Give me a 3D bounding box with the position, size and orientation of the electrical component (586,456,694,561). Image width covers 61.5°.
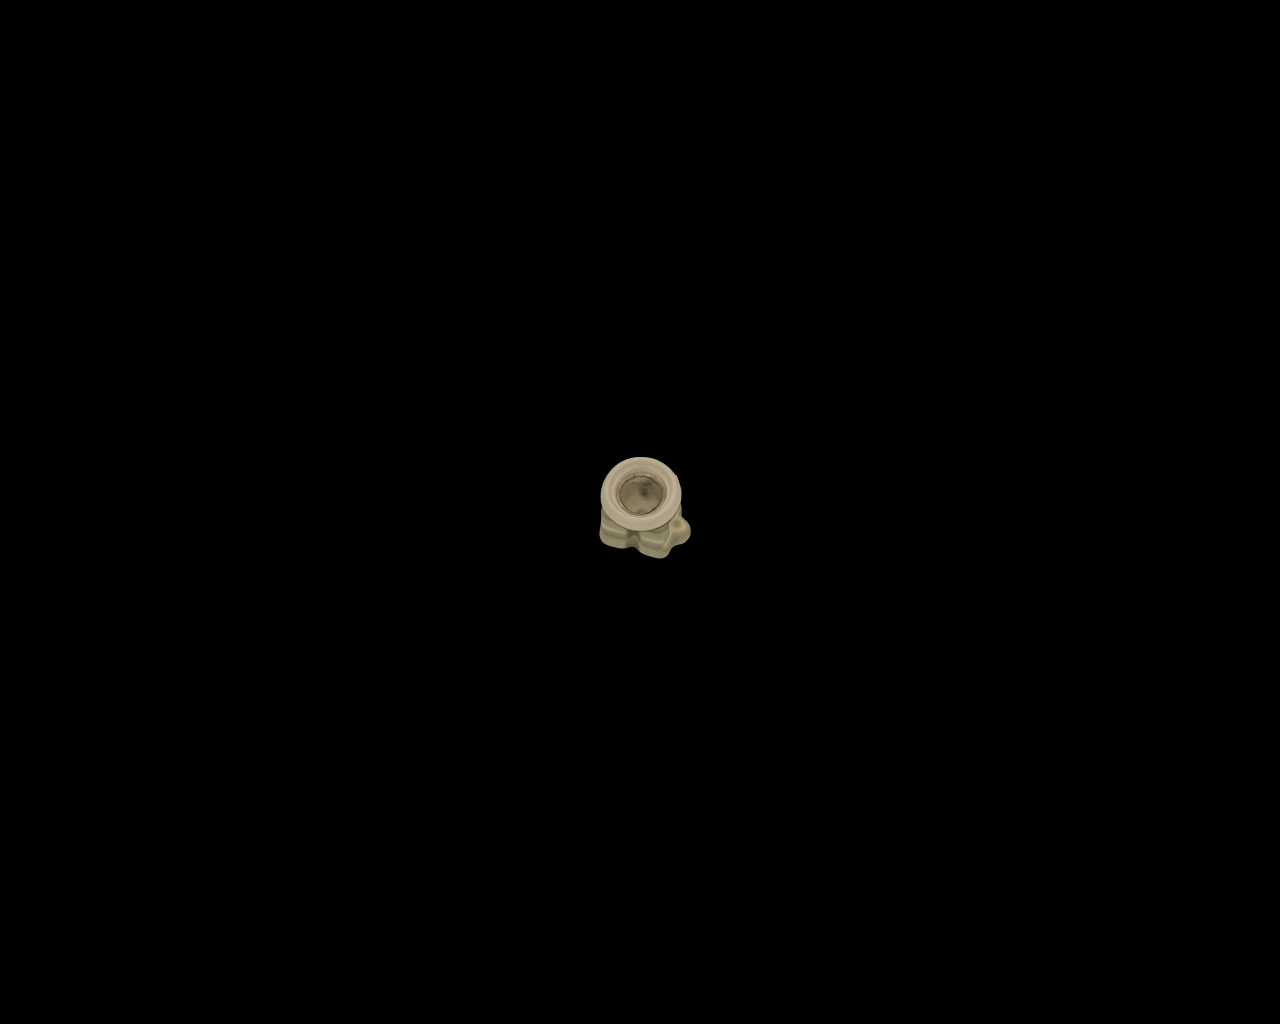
[{"bbox_3d":[0.001,-0.003,0.650,0.066,0.048,0.055,14,-26,7],"label":"electrical component"}]
